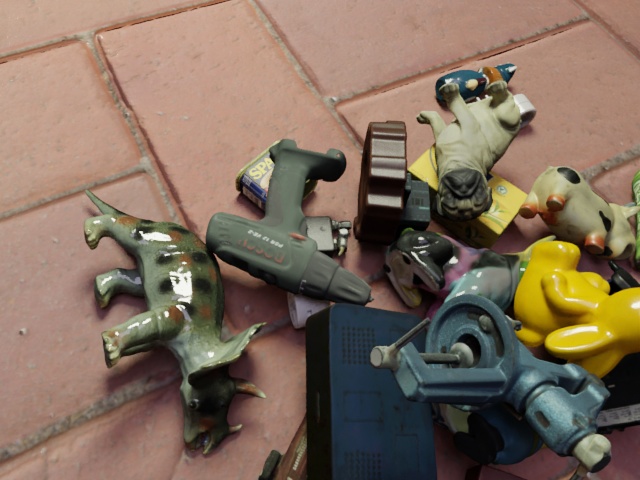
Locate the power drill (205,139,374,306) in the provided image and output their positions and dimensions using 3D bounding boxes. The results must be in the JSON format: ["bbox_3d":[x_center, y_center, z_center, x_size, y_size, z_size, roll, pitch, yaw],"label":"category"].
[{"bbox_3d":[-0.022,-0.026,0.727,0.232,0.086,0.207,14,69,4],"label":"power drill"}]

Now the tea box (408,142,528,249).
[{"bbox_3d":[0.222,-0.070,0.836,0.170,0.068,0.098,37,63,16],"label":"tea box"}]

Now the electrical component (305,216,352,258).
[{"bbox_3d":[-0.003,-0.003,0.786,0.102,0.045,0.078,4,61,-3],"label":"electrical component"}]

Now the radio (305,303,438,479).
[{"bbox_3d":[0.057,0.193,0.613,0.131,0.073,0.229,7,69,-22],"label":"radio"}]

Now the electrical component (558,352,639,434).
[{"bbox_3d":[0.374,0.171,0.678,0.058,0.115,0.134,20,55,-40],"label":"electrical component"}]

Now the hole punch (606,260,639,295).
[{"bbox_3d":[0.425,0.107,0.751,0.115,0.092,0.142,-3,48,-52],"label":"hole punch"}]

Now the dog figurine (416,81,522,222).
[{"bbox_3d":[0.236,-0.116,0.781,0.172,0.121,0.190,-6,73,-8],"label":"dog figurine"}]

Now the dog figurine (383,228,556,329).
[{"bbox_3d":[0.223,0.038,0.751,0.219,0.108,0.191,-26,70,-24],"label":"dog figurine"}]

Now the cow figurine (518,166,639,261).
[{"bbox_3d":[0.399,-0.036,0.807,0.195,0.085,0.127,38,64,-14],"label":"cow figurine"}]

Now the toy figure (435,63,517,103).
[{"bbox_3d":[0.286,-0.286,0.976,0.154,0.057,0.064,-14,48,-12],"label":"toy figure"}]

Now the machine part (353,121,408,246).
[{"bbox_3d":[0.085,-0.082,0.773,0.056,0.179,0.179,6,59,0],"label":"machine part"}]

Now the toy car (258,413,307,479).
[{"bbox_3d":[0.003,0.228,0.648,0.089,0.053,0.202,29,60,7],"label":"toy car"}]

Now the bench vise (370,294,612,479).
[{"bbox_3d":[0.160,0.137,0.529,0.240,0.128,0.224,10,37,-31],"label":"bench vise"}]

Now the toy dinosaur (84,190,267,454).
[{"bbox_3d":[-0.192,0.058,0.696,0.192,0.131,0.405,-7,55,-24],"label":"toy dinosaur"}]

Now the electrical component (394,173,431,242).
[{"bbox_3d":[0.134,-0.051,0.787,0.048,0.119,0.075,5,57,-3],"label":"electrical component"}]

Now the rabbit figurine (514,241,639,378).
[{"bbox_3d":[0.318,0.085,0.630,0.162,0.173,0.121,-48,118,-22],"label":"rabbit figurine"}]

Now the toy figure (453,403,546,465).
[{"bbox_3d":[0.240,0.218,0.641,0.180,0.082,0.089,-10,69,-41],"label":"toy figure"}]
